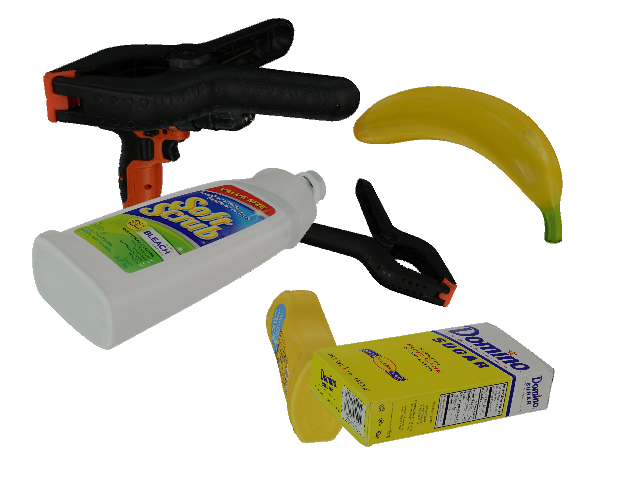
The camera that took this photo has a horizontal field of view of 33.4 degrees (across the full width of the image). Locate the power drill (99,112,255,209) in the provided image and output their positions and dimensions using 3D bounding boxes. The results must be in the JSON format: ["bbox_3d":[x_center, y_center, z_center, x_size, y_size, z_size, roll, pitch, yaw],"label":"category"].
[{"bbox_3d":[-0.147,-0.076,1.066,0.185,0.188,0.057,10,31,20],"label":"power drill"}]

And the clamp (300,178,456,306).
[{"bbox_3d":[0.064,0.010,1.243,0.164,0.036,0.210,-22,53,-40],"label":"clamp"}]

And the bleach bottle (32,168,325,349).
[{"bbox_3d":[-0.097,-0.006,0.858,0.103,0.068,0.250,36,45,29],"label":"bleach bottle"}]

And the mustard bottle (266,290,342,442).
[{"bbox_3d":[-0.018,0.104,1.041,0.058,0.096,0.192,-4,28,-11],"label":"mustard bottle"}]

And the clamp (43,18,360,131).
[{"bbox_3d":[-0.072,-0.097,0.620,0.171,0.039,0.120,-3,26,-13],"label":"clamp"}]

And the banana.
[{"bbox_3d":[0.094,-0.068,0.716,0.037,0.070,0.198,15,14,-44],"label":"banana"}]

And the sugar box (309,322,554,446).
[{"bbox_3d":[0.090,0.111,0.860,0.175,0.048,0.093,-9,26,-27],"label":"sugar box"}]
